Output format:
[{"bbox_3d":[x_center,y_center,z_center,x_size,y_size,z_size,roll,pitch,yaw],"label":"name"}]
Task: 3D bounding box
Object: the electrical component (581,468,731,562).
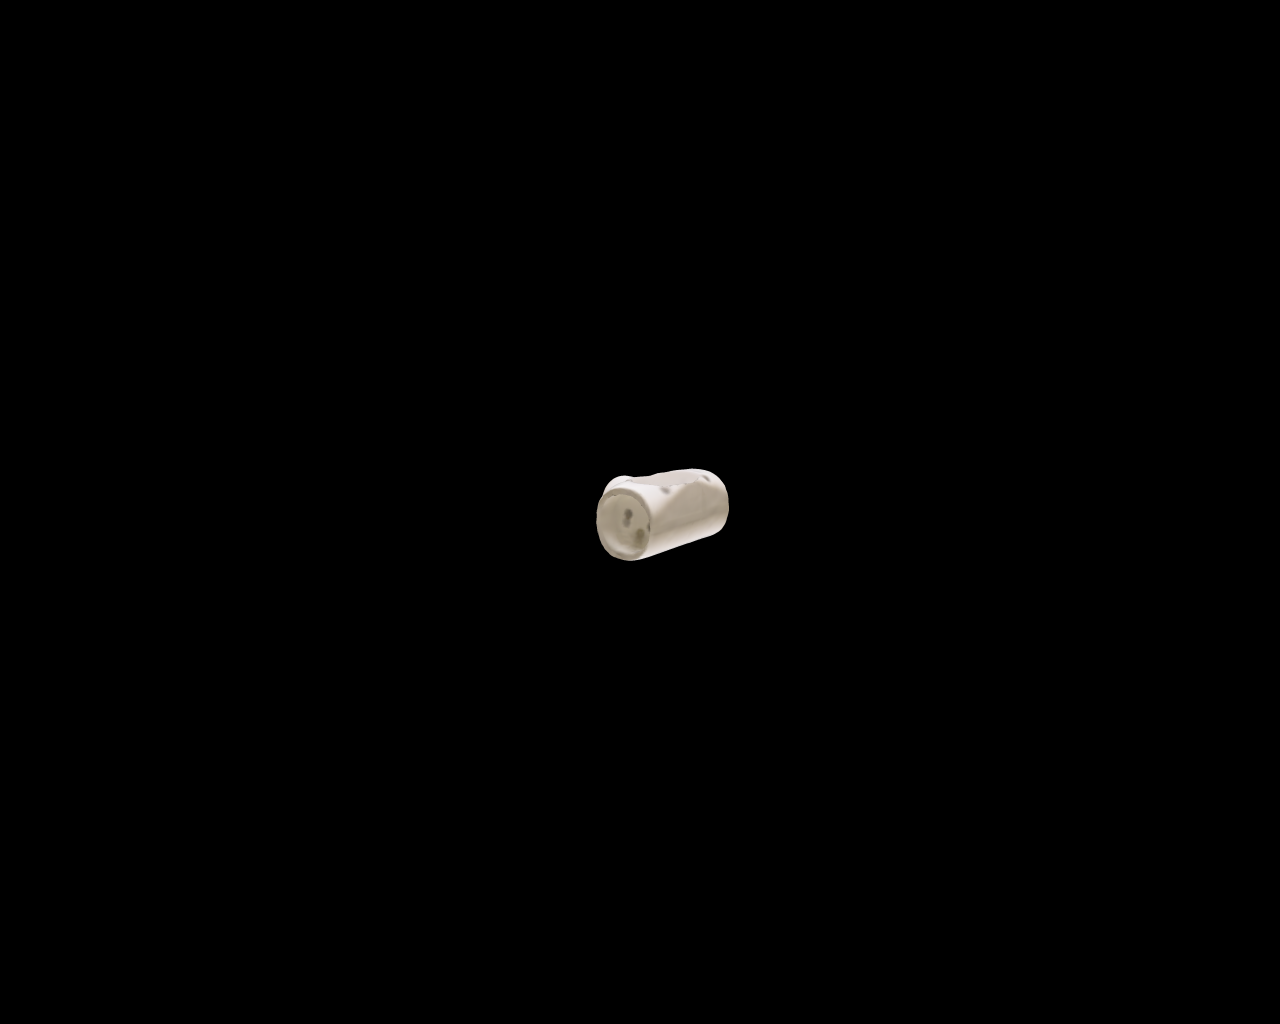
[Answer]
[{"bbox_3d":[0.001,-0.003,0.650,0.079,0.044,0.077,11,17,38],"label":"electrical component"}]
